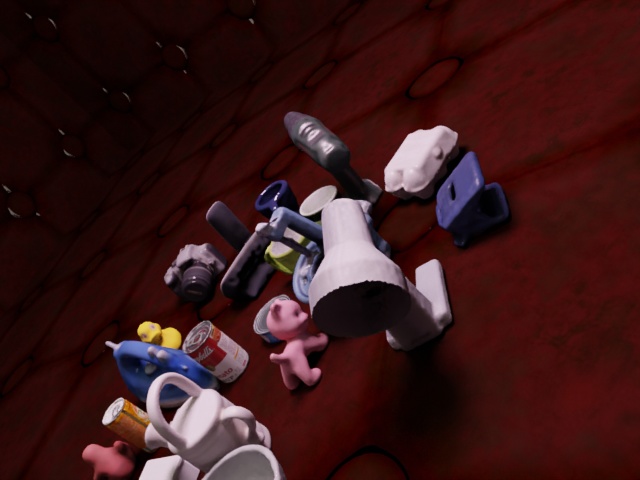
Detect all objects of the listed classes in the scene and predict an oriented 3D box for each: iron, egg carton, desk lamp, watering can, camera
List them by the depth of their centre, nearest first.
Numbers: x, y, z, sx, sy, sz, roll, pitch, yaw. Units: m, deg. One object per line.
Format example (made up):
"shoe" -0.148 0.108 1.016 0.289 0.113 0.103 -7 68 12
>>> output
"desk lamp" 0.074 0.056 0.754 0.117 0.214 0.203 -31 30 23
"watering can" -0.174 0.267 0.809 0.173 0.194 0.100 -38 28 10
"egg carton" 0.186 -0.141 1.041 0.107 0.069 0.150 1 51 54
"iron" -0.308 0.236 1.090 0.257 0.142 0.119 -11 42 46
"camera" -0.302 0.085 1.339 0.143 0.101 0.136 -35 29 16

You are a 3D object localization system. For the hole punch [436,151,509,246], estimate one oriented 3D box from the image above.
"hole punch" 0.218 -0.063 0.865 0.101 0.091 0.108 -30 30 24

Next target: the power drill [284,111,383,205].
"power drill" 0.024 -0.154 1.124 0.075 0.209 0.229 -43 27 0

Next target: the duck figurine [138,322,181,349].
"duck figurine" -0.361 0.212 1.255 0.077 0.086 0.104 -53 29 -17

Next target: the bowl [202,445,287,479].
"bowl" -0.093 0.350 0.715 0.167 0.075 0.167 -32 29 21

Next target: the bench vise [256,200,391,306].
"bench vise" 0.000 0.006 0.918 0.121 0.220 0.207 -17 37 40

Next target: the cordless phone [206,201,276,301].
"cordless phone" -0.184 0.023 1.178 0.093 0.185 0.148 -8 43 48

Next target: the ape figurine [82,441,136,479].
"ape figurine" -0.379 0.393 1.018 0.078 0.092 0.076 -52 29 -16

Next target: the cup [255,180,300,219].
"cup" -0.080 -0.066 1.263 0.091 0.095 0.117 -39 28 9

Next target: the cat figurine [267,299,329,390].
"cat figurine" -0.049 0.150 0.891 0.067 0.118 0.128 -25 32 31
